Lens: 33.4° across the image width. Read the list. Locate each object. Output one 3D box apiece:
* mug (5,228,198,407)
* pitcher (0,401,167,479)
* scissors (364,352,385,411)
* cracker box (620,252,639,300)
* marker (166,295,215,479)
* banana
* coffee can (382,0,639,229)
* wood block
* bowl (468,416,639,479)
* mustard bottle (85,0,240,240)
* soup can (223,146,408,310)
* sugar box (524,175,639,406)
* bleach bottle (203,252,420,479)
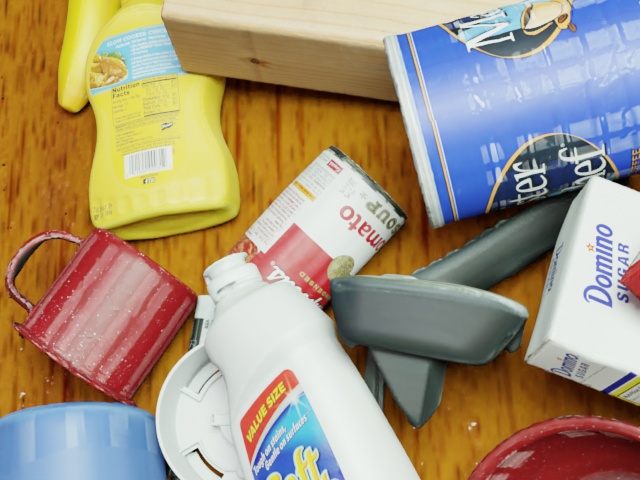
[{"bbox_3d":[-0.140,0.039,0.670,0.117,0.093,0.081,35,82,-3],"label":"mug"},{"bbox_3d":[-0.144,0.225,0.614,0.149,0.145,0.243,-9,69,2],"label":"pitcher"},{"bbox_3d":[0.007,0.162,0.635,0.096,0.016,0.202,-13,72,14],"label":"scissors"},{"bbox_3d":[0.265,0.022,0.463,0.214,0.072,0.164,41,66,3],"label":"cracker box"},{"bbox_3d":[-0.079,0.096,0.678,0.020,0.020,0.121,5,77,18],"label":"marker"},{"bbox_3d":[-0.175,-0.189,0.780,0.070,0.037,0.198,-26,67,27],"label":"banana"},{"bbox_3d":[0.112,-0.072,0.546,0.140,0.102,0.103,-14,71,6],"label":"coffee can"},{"bbox_3d":[0.018,-0.144,0.650,0.206,0.091,0.090,9,77,4],"label":"wood block"},{"bbox_3d":[0.150,0.169,0.553,0.162,0.055,0.162,0,89,32],"label":"bowl"},{"bbox_3d":[-0.110,-0.100,0.720,0.096,0.058,0.191,-11,73,13],"label":"mustard bottle"},{"bbox_3d":[-0.004,0.001,0.655,0.102,0.068,0.068,-46,68,0],"label":"soup can"},{"bbox_3d":[0.195,0.045,0.512,0.176,0.048,0.093,21,66,3],"label":"sugar box"},{"bbox_3d":[-0.002,0.125,0.576,0.103,0.067,0.251,-39,72,34],"label":"bleach bottle"}]
